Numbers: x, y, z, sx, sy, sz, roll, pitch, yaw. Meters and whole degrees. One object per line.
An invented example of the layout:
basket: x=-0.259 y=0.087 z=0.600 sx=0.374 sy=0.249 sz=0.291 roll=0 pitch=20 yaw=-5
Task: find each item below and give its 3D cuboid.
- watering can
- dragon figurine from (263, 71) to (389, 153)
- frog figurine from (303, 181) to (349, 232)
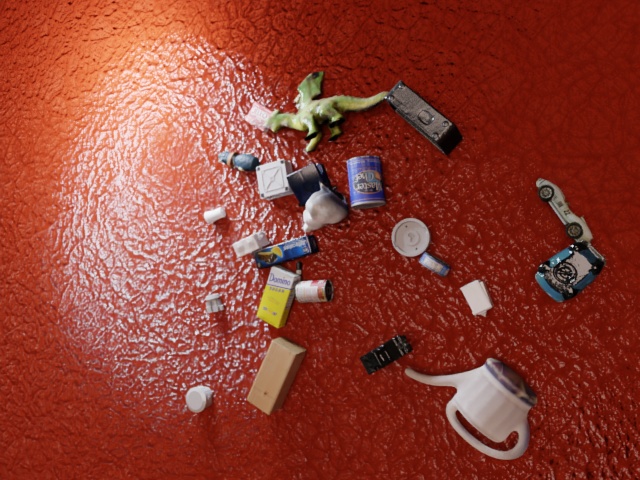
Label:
watering can: x=0.408 y=0.403 z=1.352 sx=0.351 sy=0.223 sz=0.104 roll=41 pitch=11 yaw=20
dragon figurine: x=0.003 y=-0.429 z=1.607 sx=0.407 sy=0.246 sz=0.121 roll=-27 pitch=-22 yaw=18
frog figurine: x=0.005 y=-0.078 z=1.553 sx=0.124 sy=0.158 sz=0.136 roll=46 pitch=16 yaw=33
